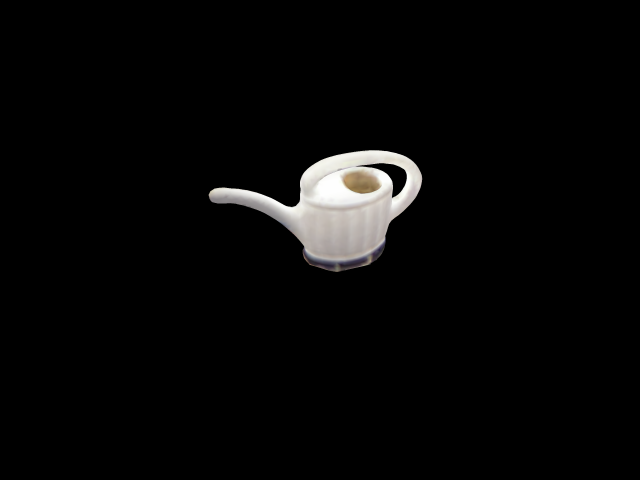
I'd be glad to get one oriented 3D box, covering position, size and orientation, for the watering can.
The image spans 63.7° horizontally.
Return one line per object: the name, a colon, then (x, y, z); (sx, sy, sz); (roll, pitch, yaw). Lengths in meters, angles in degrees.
watering can: (0.003, -0.043, 0.850); (0.348, 0.219, 0.106); (-12, 44, -12)
